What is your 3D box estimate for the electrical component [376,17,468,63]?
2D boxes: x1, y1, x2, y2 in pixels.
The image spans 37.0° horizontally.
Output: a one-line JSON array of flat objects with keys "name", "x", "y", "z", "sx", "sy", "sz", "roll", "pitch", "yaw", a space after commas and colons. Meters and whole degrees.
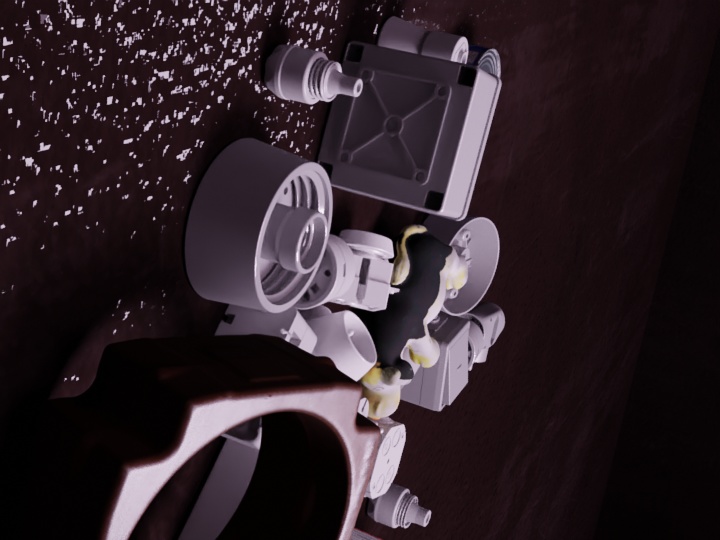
[{"name": "electrical component", "x": 0.050, "y": -0.168, "z": 0.832, "sx": 0.044, "sy": 0.065, "sz": 0.044, "roll": -49, "pitch": 148, "yaw": -46}]

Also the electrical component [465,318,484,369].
[{"name": "electrical component", "x": 0.103, "y": 0.081, "z": 1.157, "sx": 0.047, "sy": 0.055, "sz": 0.055, "roll": -30, "pitch": 132, "yaw": -65}]

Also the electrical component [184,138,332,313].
[{"name": "electrical component", "x": -0.056, "y": -0.025, "z": 0.684, "sx": 0.108, "sy": 0.060, "sz": 0.108, "roll": -49, "pitch": 148, "yaw": -46}]

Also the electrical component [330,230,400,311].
[{"name": "electrical component", "x": 0.000, "y": 0.000, "z": 0.848, "sx": 0.048, "sy": 0.066, "sz": 0.055, "roll": 162, "pitch": -59, "yaw": -74}]

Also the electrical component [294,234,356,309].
[{"name": "electrical component", "x": -0.034, "y": -0.001, "z": 0.767, "sx": 0.047, "sy": 0.055, "sz": 0.055, "roll": -7, "pitch": 112, "yaw": -71}]

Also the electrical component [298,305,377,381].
[{"name": "electrical component", "x": -0.035, "y": 0.052, "z": 0.787, "sx": 0.044, "sy": 0.077, "sz": 0.079, "roll": 42, "pitch": 26, "yaw": -45}]

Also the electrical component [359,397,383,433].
[{"name": "electrical component", "x": -0.018, "y": 0.114, "z": 0.857, "sx": 0.047, "sy": 0.076, "sz": 0.083, "roll": -67, "pitch": 158, "yaw": -16}]

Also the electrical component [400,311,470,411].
[{"name": "electrical component", "x": 0.076, "y": 0.084, "z": 1.082, "sx": 0.062, "sy": 0.061, "sz": 0.096, "roll": -40, "pitch": 141, "yaw": -54}]

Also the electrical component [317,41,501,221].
[{"name": "electrical component", "x": 0.034, "y": -0.102, "z": 0.784, "sx": 0.056, "sy": 0.109, "sz": 0.108, "roll": 3, "pitch": 102, "yaw": -66}]

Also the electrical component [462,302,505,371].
[{"name": "electrical component", "x": 0.131, "y": 0.081, "z": 1.236, "sx": 0.077, "sy": 0.043, "sz": 0.079, "roll": -18, "pitch": 121, "yaw": -64}]

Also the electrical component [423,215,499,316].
[{"name": "electrical component", "x": 0.088, "y": -0.008, "z": 1.041, "sx": 0.099, "sy": 0.064, "sz": 0.099, "roll": -49, "pitch": 147, "yaw": -47}]

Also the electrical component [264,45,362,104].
[{"name": "electrical component", "x": -0.028, "y": -0.121, "z": 0.681, "sx": 0.035, "sy": 0.061, "sz": 0.035, "roll": -49, "pitch": 148, "yaw": -46}]

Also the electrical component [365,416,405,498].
[{"name": "electrical component", "x": 0.004, "y": 0.166, "z": 0.979, "sx": 0.080, "sy": 0.051, "sz": 0.080, "roll": -48, "pitch": 147, "yaw": -47}]

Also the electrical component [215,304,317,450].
[{"name": "electrical component", "x": -0.072, "y": 0.069, "z": 0.728, "sx": 0.089, "sy": 0.050, "sz": 0.055, "roll": -66, "pitch": 156, "yaw": -19}]

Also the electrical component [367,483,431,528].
[{"name": "electrical component", "x": 0.042, "y": 0.247, "z": 1.116, "sx": 0.043, "sy": 0.062, "sz": 0.043, "roll": -49, "pitch": 148, "yaw": -46}]

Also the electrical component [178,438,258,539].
[{"name": "electrical component", "x": -0.074, "y": 0.179, "z": 0.794, "sx": 0.108, "sy": 0.056, "sz": 0.108, "roll": -65, "pitch": 157, "yaw": -20}]

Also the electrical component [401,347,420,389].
[{"name": "electrical component", "x": 0.030, "y": 0.093, "z": 1.006, "sx": 0.078, "sy": 0.040, "sz": 0.040, "roll": -55, "pitch": 152, "yaw": -38}]
